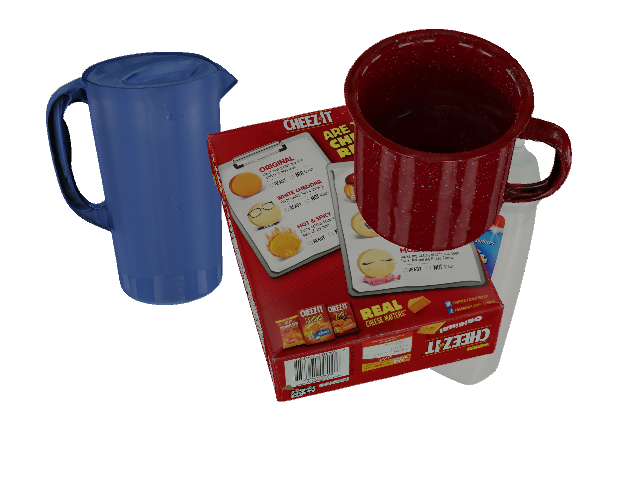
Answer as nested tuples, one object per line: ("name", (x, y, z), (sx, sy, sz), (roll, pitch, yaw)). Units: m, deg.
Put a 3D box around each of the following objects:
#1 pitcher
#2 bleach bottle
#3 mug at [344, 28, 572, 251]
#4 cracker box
("pitcher", (-0.171, -0.061, 1.075), (0.149, 0.243, 0.144), (11, 27, 26))
("bleach bottle", (0.137, 0.004, 0.962), (0.103, 0.251, 0.067), (28, 35, 31))
("mug", (0.070, -0.047, 0.552), (0.117, 0.093, 0.081), (8, -38, 7))
("cracker box", (0.019, 0.001, 0.790), (0.164, 0.214, 0.072), (-13, -37, -9))
